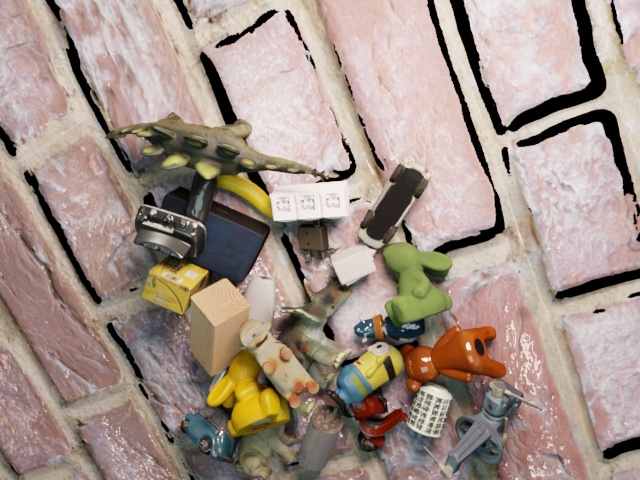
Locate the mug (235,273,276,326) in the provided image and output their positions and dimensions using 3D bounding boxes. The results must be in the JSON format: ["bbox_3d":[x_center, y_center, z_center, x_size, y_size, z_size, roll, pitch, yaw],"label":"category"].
[{"bbox_3d":[-0.146,0.128,1.201,0.110,0.081,0.107,16,99,7],"label":"mug"}]

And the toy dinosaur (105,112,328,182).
[{"bbox_3d":[-0.205,-0.173,1.047,0.472,0.198,0.105,8,111,7],"label":"toy dinosaur"}]

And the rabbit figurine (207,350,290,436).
[{"bbox_3d":[-0.157,0.330,1.178,0.162,0.121,0.173,-24,63,16],"label":"rabbit figurine"}]

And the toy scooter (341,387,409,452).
[{"bbox_3d":[0.130,0.400,1.247,0.135,0.075,0.183,-23,104,11],"label":"toy scooter"}]

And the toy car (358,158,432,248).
[{"bbox_3d":[0.151,-0.074,1.105,0.073,0.056,0.201,33,108,3],"label":"toy car"}]

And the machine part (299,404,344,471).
[{"bbox_3d":[0.000,0.465,1.259,0.079,0.079,0.243,18,127,2],"label":"machine part"}]

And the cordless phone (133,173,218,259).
[{"bbox_3d":[-0.291,-0.063,1.092,0.147,0.089,0.184,18,97,4],"label":"cordless phone"}]

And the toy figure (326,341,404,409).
[{"bbox_3d":[0.102,0.299,1.185,0.180,0.082,0.089,-41,122,-11],"label":"toy figure"}]

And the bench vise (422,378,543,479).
[{"bbox_3d":[0.344,0.414,1.154,0.129,0.240,0.223,40,143,30],"label":"bench vise"}]

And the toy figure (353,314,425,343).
[{"bbox_3d":[0.152,0.193,1.186,0.155,0.064,0.057,-8,145,15],"label":"toy figure"}]

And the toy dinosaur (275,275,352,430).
[{"bbox_3d":[-0.050,0.263,1.212,0.192,0.131,0.404,37,117,14],"label":"toy dinosaur"}]

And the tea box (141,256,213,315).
[{"bbox_3d":[-0.300,0.084,1.155,0.098,0.170,0.068,23,107,2],"label":"tea box"}]

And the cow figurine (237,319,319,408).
[{"bbox_3d":[-0.096,0.240,1.106,0.085,0.127,0.194,-40,106,-14],"label":"cow figurine"}]

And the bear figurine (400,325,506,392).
[{"bbox_3d":[0.281,0.263,1.173,0.132,0.120,0.196,12,147,-38],"label":"bear figurine"}]

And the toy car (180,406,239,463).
[{"bbox_3d":[-0.254,0.458,1.301,0.162,0.109,0.103,28,72,38],"label":"toy car"}]

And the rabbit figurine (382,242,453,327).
[{"bbox_3d":[0.196,0.077,1.111,0.159,0.121,0.170,-20,78,2],"label":"rabbit figurine"}]

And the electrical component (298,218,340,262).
[{"bbox_3d":[-0.003,-0.005,1.155,0.078,0.045,0.102,-2,107,38],"label":"electrical component"}]

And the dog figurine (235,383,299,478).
[{"bbox_3d":[-0.155,0.443,1.267,0.172,0.121,0.190,-30,104,-11],"label":"dog figurine"}]

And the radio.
[{"bbox_3d":[-0.238,-0.010,1.170,0.230,0.073,0.131,24,110,1],"label":"radio"}]
